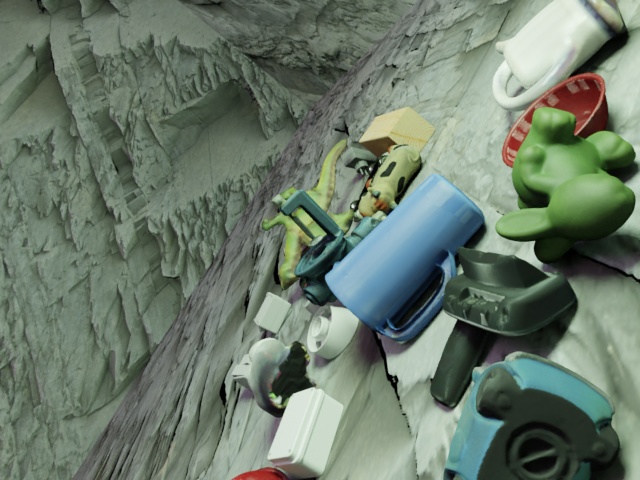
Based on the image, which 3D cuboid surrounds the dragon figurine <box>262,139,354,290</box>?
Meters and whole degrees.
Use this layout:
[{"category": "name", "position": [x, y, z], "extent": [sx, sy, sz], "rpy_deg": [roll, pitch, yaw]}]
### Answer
[{"category": "dragon figurine", "position": [0.004, -0.064, 1.273], "extent": [0.411, 0.120, 0.246], "rpy_deg": [-56, 42, -2]}]

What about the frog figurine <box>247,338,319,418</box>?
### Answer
[{"category": "frog figurine", "position": [-0.075, 0.234, 0.903], "extent": [0.124, 0.136, 0.159], "rpy_deg": [-41, 11, -20]}]

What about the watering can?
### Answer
[{"category": "watering can", "position": [0.385, -0.342, 0.881], "extent": [0.221, 0.103, 0.356], "rpy_deg": [-41, 19, 35]}]
